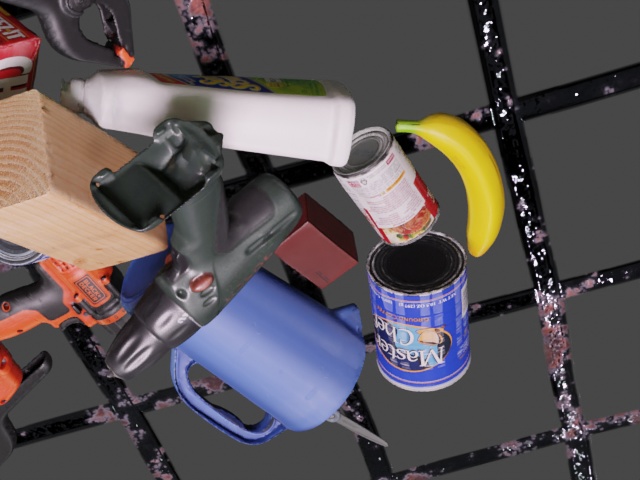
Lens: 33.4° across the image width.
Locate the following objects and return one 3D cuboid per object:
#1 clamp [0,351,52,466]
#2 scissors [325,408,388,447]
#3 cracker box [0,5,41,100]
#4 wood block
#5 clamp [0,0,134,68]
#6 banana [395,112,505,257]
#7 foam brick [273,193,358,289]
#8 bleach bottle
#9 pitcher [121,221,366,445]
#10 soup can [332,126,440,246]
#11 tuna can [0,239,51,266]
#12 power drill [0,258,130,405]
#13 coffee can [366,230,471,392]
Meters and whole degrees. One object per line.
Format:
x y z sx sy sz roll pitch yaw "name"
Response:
-0.379 0.197 1.200 0.164 0.036 0.210 0 125 -6 "clamp"
0.016 0.190 1.256 0.201 0.016 0.096 19 124 -21 "scissors"
-0.340 -0.091 0.874 0.213 0.072 0.164 -27 147 -46 "cracker box"
-0.220 -0.044 0.923 0.090 0.091 0.206 -15 163 15 "wood block"
-0.204 -0.213 0.879 0.120 0.039 0.171 -51 140 -1 "clamp"
0.146 -0.061 1.063 0.070 0.037 0.197 -14 130 27 "banana"
-0.007 0.001 1.081 0.053 0.051 0.078 -37 124 22 "foam brick"
-0.101 -0.115 0.943 0.250 0.102 0.068 4 110 -11 "bleach bottle"
-0.086 0.094 1.093 0.242 0.149 0.145 36 137 -26 "pitcher"
0.064 -0.052 1.036 0.068 0.068 0.102 -28 126 15 "soup can"
-0.283 -0.019 1.014 0.086 0.033 0.086 1 97 12 "tuna can"
-0.275 0.091 1.103 0.188 0.057 0.184 -33 119 6 "power drill"
0.105 0.074 1.119 0.103 0.103 0.140 -9 129 0 "coffee can"
